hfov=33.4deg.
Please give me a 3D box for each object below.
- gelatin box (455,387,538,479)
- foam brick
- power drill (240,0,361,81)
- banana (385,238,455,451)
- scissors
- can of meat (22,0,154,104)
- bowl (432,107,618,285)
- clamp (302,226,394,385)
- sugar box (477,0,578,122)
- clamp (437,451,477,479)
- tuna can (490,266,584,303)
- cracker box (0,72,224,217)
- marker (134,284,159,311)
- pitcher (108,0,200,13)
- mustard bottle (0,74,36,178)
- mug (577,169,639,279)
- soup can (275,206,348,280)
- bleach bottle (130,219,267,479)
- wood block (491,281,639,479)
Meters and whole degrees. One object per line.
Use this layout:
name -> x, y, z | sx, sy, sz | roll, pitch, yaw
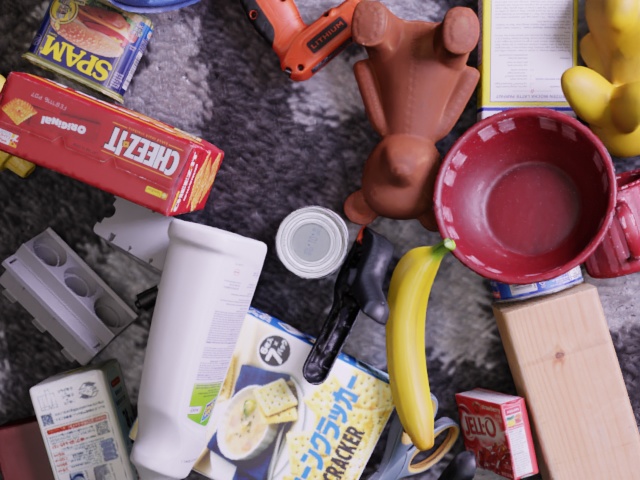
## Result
gelatin box -> 0.166, 0.183, 1.015 | 0.030, 0.089, 0.073 | -12, 94, -22
foam brick -> -0.280, 0.213, 1.045 | 0.051, 0.053, 0.078 | -15, 90, 2
power drill -> -0.030, -0.261, 1.020 | 0.184, 0.057, 0.187 | -41, 88, 6
banana -> 0.085, 0.090, 0.971 | 0.037, 0.070, 0.198 | -1, 102, -23
scissors -> 0.053, 0.214, 1.001 | 0.201, 0.016, 0.096 | -29, 124, -26
can of meat -> -0.221, -0.191, 1.027 | 0.102, 0.057, 0.084 | 25, 90, 0
bowl -> 0.186, -0.035, 0.957 | 0.162, 0.055, 0.162 | -5, 76, 20
clamp -> 0.030, 0.055, 0.992 | 0.039, 0.171, 0.120 | 38, 120, -13
sugar box -> 0.198, -0.149, 1.024 | 0.093, 0.048, 0.176 | 1, 96, 1
clamp -> 0.113, 0.279, 1.018 | 0.210, 0.036, 0.164 | -37, 127, 28
tuna can -> 0.203, 0.033, 1.010 | 0.086, 0.086, 0.034 | -15, 90, 2
cracker box -> -0.181, -0.083, 0.950 | 0.164, 0.213, 0.072 | 21, 93, 0
marker -> -0.129, 0.035, 1.051 | 0.121, 0.020, 0.020 | -30, 91, 2
pitcher -> -0.154, -0.341, 0.958 | 0.148, 0.145, 0.243 | -4, 67, -37
mustard bottle -> -0.349, -0.133, 1.030 | 0.191, 0.058, 0.096 | 44, 93, 0
mug -> 0.280, -0.012, 0.994 | 0.093, 0.117, 0.081 | -19, 96, 5
soup can -> -0.007, 0.001, 1.006 | 0.068, 0.102, 0.068 | 0, 92, 1
bleach bottle -> -0.121, 0.113, 0.945 | 0.068, 0.102, 0.251 | 16, 91, 25
wood block -> 0.239, 0.151, 1.012 | 0.091, 0.090, 0.206 | -16, 92, 3
